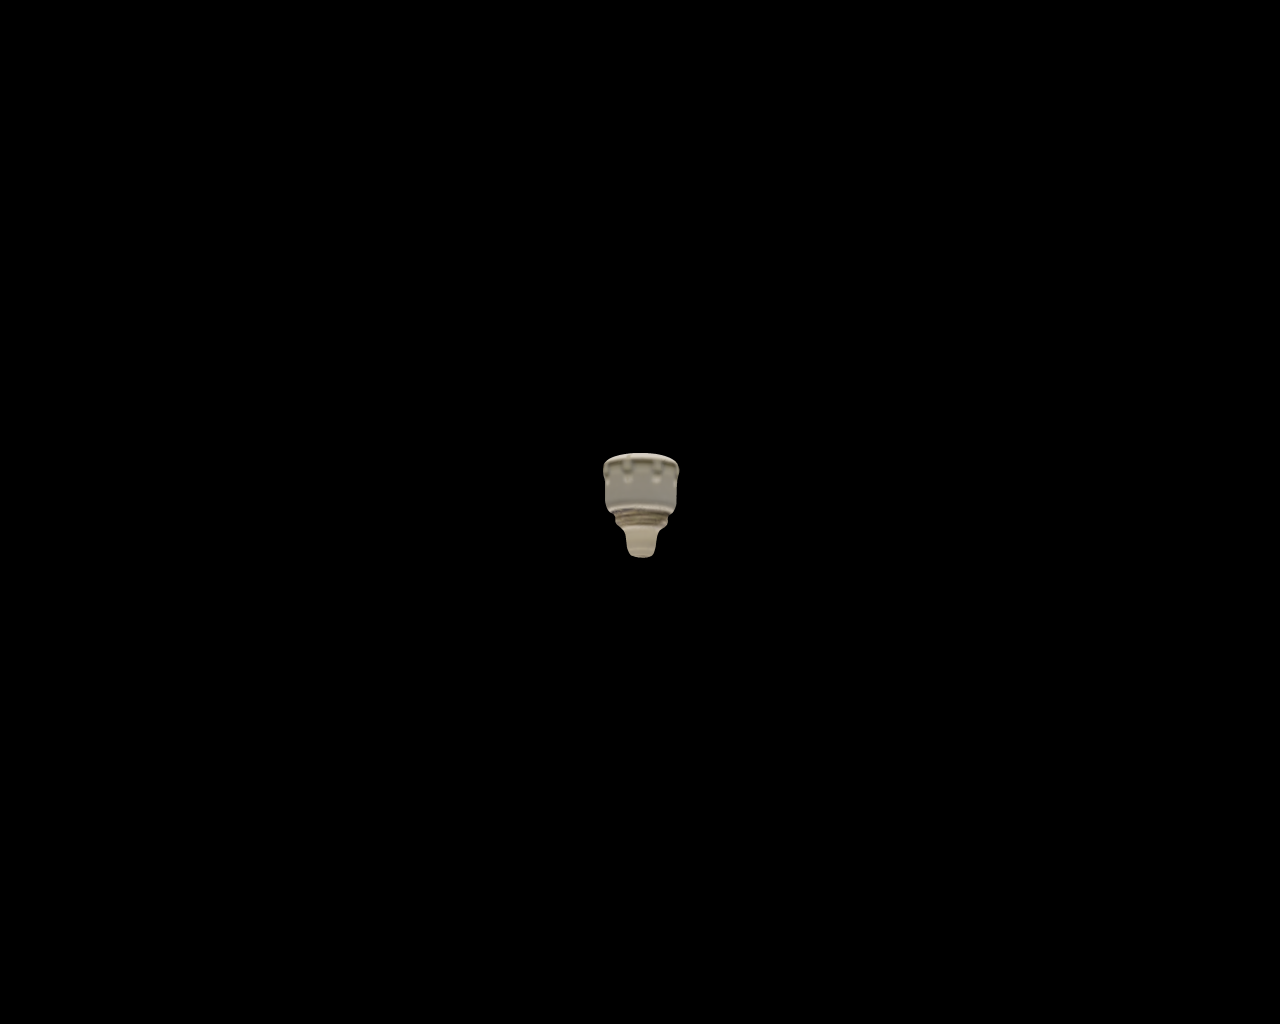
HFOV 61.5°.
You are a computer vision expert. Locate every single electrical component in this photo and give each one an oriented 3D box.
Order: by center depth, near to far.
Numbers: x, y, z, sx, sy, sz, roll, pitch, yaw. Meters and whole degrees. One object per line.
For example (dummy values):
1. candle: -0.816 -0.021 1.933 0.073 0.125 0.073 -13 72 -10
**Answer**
1. electrical component: 0.001 -0.003 0.650 0.048 0.062 0.048 0 -9 0
